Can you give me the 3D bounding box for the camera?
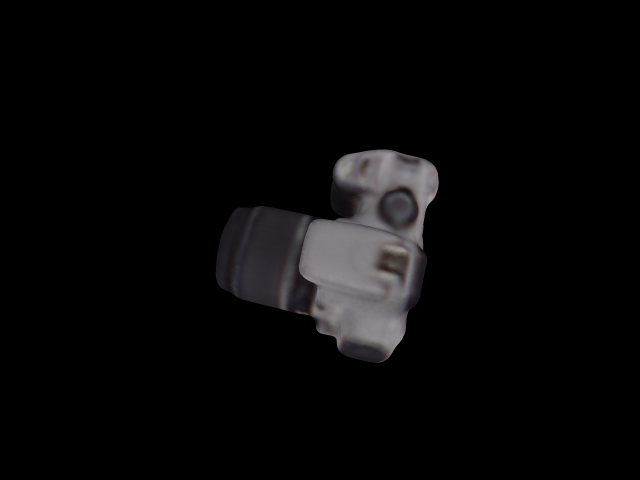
[{"bbox_3d":[0.004,0.001,0.400,0.136,0.101,0.143,13,74,4],"label":"camera"}]
